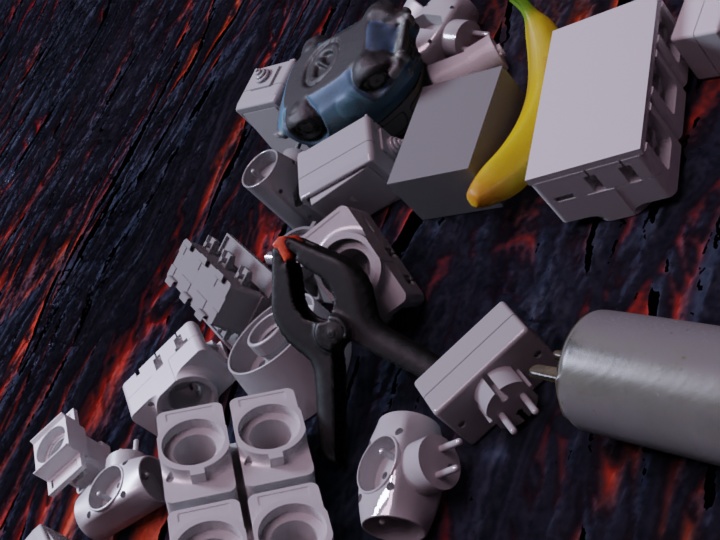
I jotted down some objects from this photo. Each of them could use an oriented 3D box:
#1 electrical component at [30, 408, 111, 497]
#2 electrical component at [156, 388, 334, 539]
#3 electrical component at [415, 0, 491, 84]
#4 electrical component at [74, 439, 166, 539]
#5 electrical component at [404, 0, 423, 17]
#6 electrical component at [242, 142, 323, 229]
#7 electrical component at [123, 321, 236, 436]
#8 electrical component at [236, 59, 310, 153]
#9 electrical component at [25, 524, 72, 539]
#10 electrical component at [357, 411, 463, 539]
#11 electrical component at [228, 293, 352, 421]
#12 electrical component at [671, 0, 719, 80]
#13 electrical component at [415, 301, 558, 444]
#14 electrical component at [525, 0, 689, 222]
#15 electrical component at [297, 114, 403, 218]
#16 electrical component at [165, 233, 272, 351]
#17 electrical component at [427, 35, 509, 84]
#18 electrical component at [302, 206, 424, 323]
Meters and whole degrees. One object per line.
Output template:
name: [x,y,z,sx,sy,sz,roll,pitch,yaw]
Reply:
electrical component: [-0.259,0.170,0.974,0.042,0.064,0.081,-42,36,10]
electrical component: [-0.080,0.169,0.748,0.105,0.060,0.186,-10,38,-9]
electrical component: [0.085,-0.213,0.990,0.079,0.043,0.077,20,73,45]
electrical component: [-0.201,0.180,0.920,0.077,0.044,0.079,-32,39,21]
electrical component: [0.044,-0.226,1.049,0.065,0.044,0.044,-49,35,7]
electrical component: [-0.061,-0.086,0.995,0.043,0.077,0.079,-7,52,43]
electrical component: [-0.157,0.100,0.945,0.089,0.050,0.055,-44,36,6]
electrical component: [-0.075,-0.159,1.061,0.062,0.096,0.061,-3,55,45]
electrical component: [-0.248,0.254,0.886,0.061,0.062,0.096,-50,36,-3]
electrical component: [0.039,0.131,0.709,0.079,0.044,0.077,-32,37,44]
electrical component: [-0.057,0.069,0.879,0.099,0.064,0.099,-32,25,17]
electrical component: [0.275,-0.186,0.764,0.076,0.047,0.083,-1,57,47]
electrical component: [0.092,0.078,0.708,0.083,0.047,0.075,-44,36,6]
electrical component: [0.184,-0.115,0.780,0.089,0.062,0.150,-14,48,38]
electrical component: [0.000,-0.084,0.940,0.096,0.062,0.061,-27,49,27]
electrical component: [-0.124,0.017,0.969,0.121,0.063,0.078,37,102,54]
electrical component: [0.097,-0.177,0.948,0.065,0.044,0.044,-29,39,17]
electrical component: [0.000,0.000,0.832,0.050,0.056,0.089,-38,75,15]
